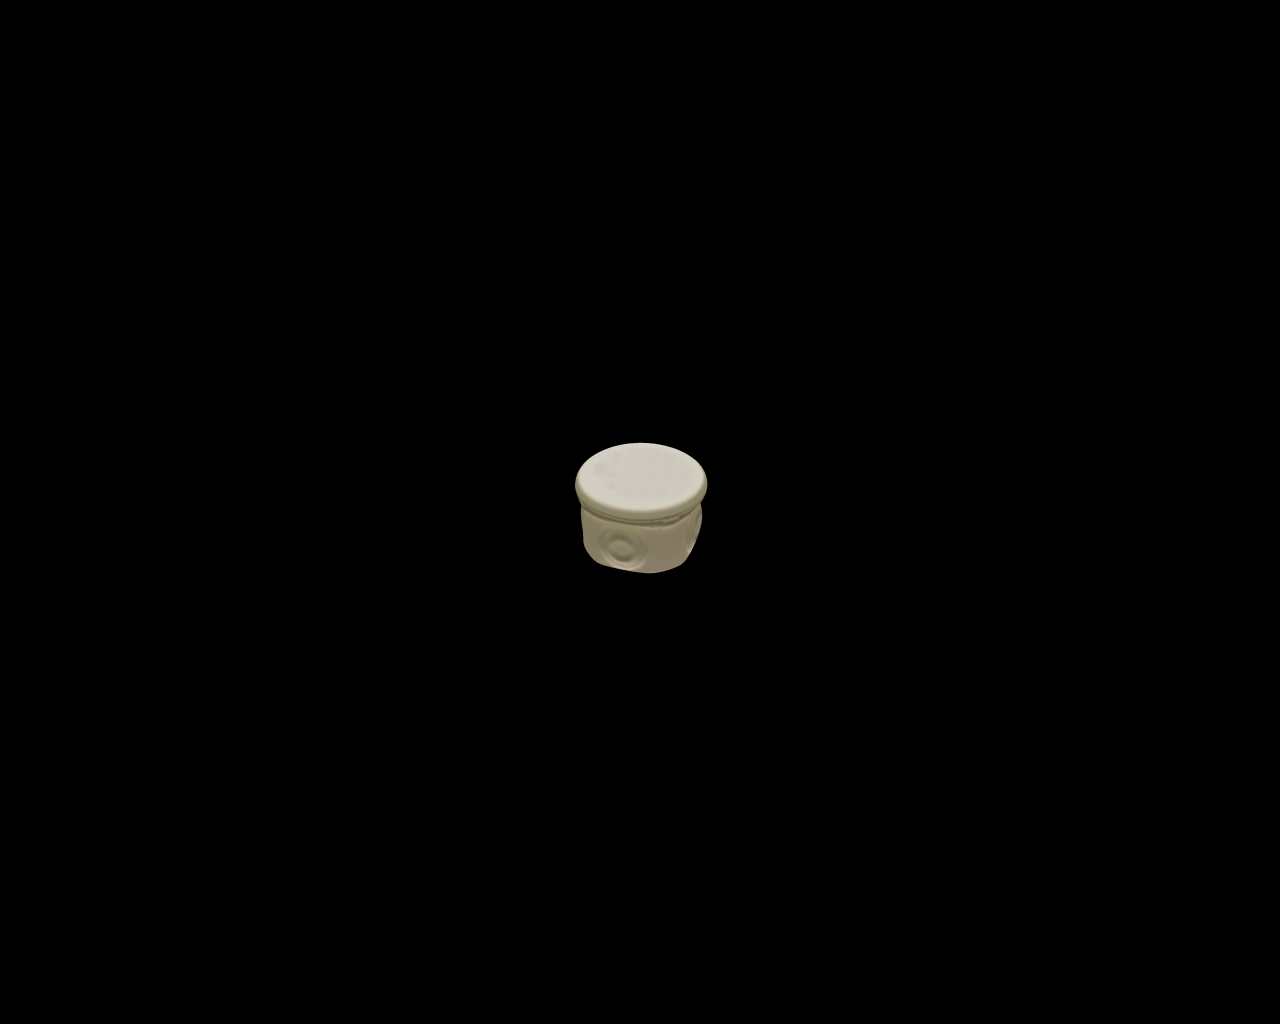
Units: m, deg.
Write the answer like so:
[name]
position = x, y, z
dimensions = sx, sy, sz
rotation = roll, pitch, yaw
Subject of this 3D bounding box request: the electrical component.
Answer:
[electrical component]
position = 0.001, -0.003, 0.650
dimensions = 0.080, 0.050, 0.080
rotation = 0, 34, 0
